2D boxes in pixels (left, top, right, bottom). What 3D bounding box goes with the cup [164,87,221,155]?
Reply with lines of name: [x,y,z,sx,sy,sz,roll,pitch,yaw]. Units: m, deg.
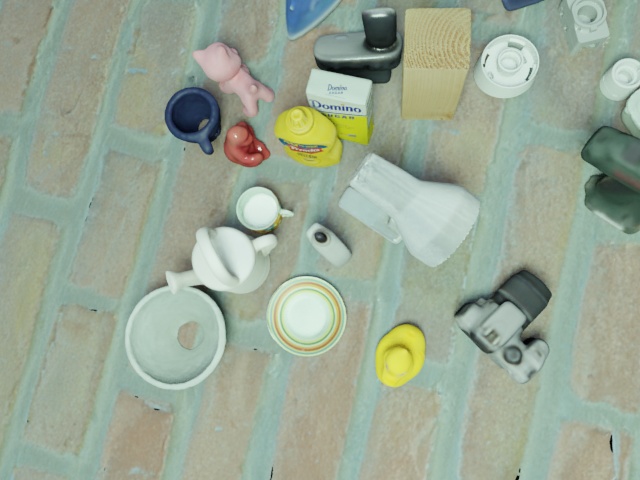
cup: [-0.198,-0.189,0.970,0.091,0.095,0.118,-27,81,3]

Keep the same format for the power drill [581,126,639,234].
power drill: [0.470,-0.069,0.817,0.229,0.208,0.076,35,88,10]

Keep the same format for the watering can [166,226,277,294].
watering can: [-0.151,0.035,0.886,0.101,0.194,0.173,44,90,10]

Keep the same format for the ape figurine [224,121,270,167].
ape figurine: [-0.130,-0.164,0.960,0.076,0.092,0.078,-4,82,7]

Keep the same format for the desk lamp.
desk lamp: [0.122,-0.051,0.854,0.203,0.213,0.118,33,88,10]

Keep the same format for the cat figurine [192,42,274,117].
cat figurine: [-0.147,-0.280,0.963,0.127,0.118,0.067,42,90,10]

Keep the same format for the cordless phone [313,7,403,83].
cordless phone: [0.058,-0.324,0.910,0.147,0.185,0.094,-4,82,7]

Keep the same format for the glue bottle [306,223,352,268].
glue bottle: [0.008,0.003,0.882,0.078,0.173,0.037,43,90,10]

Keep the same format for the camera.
camera: [0.298,0.124,0.869,0.143,0.101,0.137,44,90,10]

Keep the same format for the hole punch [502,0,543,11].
hole punch: [0.339,-0.450,0.939,0.108,0.091,0.101,-19,81,4]

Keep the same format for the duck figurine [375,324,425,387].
duck figurine: [0.125,0.182,0.890,0.077,0.086,0.104,27,87,10]

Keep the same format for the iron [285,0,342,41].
iron: [-0.002,-0.477,0.958,0.118,0.141,0.258,25,87,9]

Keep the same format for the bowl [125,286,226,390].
bowl: [-0.227,0.158,0.941,0.167,0.075,0.167,-1,83,7]
